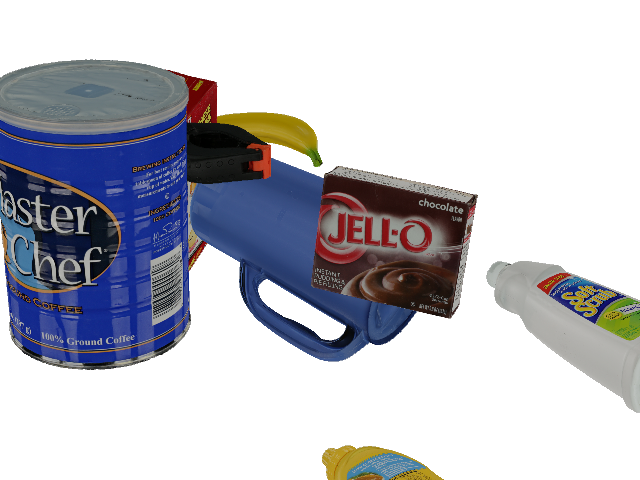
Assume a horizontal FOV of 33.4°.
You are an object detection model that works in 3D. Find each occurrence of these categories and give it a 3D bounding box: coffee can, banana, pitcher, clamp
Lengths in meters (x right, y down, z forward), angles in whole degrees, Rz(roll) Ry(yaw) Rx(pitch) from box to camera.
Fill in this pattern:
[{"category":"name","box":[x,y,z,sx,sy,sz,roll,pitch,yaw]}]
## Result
[{"category":"coffee can","box":[-0.122,-0.016,0.580,0.103,0.140,0.103,2,26,-1]},{"category":"banana","box":[-0.086,-0.131,1.318,0.198,0.037,0.069,6,40,15]},{"category":"pitcher","box":[-0.016,0.005,1.071,0.243,0.145,0.149,26,28,26]},{"category":"clamp","box":[-0.127,-0.074,0.886,0.172,0.039,0.120,14,39,27]}]

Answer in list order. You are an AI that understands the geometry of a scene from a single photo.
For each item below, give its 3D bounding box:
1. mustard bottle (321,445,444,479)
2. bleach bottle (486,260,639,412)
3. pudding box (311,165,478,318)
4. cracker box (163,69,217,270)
[{"category":"mustard bottle","box":[0.068,0.234,0.968,0.096,0.058,0.192,-17,25,-36]},{"category":"bleach bottle","box":[0.247,0.076,1.039,0.102,0.068,0.251,-17,26,-27]},{"category":"pudding box","box":[0.054,0.000,0.792,0.113,0.090,0.039,12,20,14]},{"category":"cracker box","box":[-0.172,-0.047,1.135,0.072,0.214,0.164,16,43,12]}]
